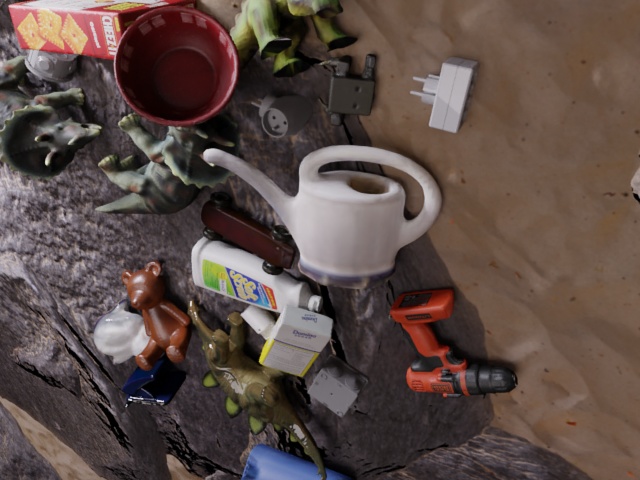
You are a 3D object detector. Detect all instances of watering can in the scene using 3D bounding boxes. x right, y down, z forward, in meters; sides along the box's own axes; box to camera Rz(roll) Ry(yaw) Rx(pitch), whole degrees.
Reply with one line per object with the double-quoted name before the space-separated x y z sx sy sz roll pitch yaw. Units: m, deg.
"watering can" 0.002 -0.039 0.775 0.348 0.106 0.220 5 118 5

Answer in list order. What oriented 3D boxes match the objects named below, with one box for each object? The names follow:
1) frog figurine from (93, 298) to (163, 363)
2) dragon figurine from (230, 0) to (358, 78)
"frog figurine" -0.434 0.230 1.179 0.161 0.123 0.136 38 109 19
"dragon figurine" -0.068 -0.354 0.686 0.407 0.123 0.243 -13 92 36
